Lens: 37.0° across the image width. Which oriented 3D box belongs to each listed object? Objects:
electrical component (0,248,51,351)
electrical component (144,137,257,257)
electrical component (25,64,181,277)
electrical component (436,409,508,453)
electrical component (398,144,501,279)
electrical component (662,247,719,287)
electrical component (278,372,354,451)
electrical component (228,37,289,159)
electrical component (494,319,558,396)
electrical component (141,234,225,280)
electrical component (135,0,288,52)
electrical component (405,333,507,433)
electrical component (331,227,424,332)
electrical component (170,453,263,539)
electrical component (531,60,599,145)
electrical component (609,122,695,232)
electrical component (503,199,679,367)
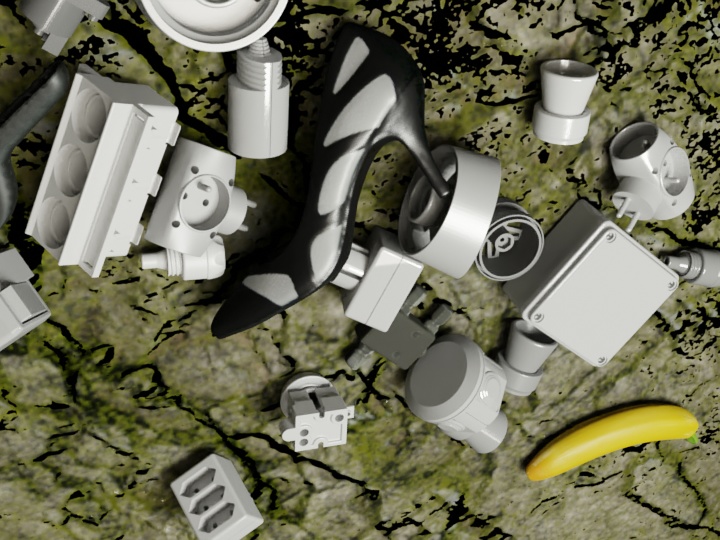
[{"bbox_3d":[-0.260,0.023,0.754,0.061,0.096,0.061,-34,95,2],"label":"electrical component"},{"bbox_3d":[-0.109,-0.048,0.783,0.079,0.044,0.077,17,94,-42],"label":"electrical component"},{"bbox_3d":[-0.176,-0.068,0.739,0.063,0.079,0.121,-5,126,-52],"label":"electrical component"},{"bbox_3d":[0.100,0.136,0.977,0.055,0.045,0.045,33,105,-32],"label":"electrical component"},{"bbox_3d":[0.073,-0.046,0.830,0.064,0.099,0.099,19,112,-22],"label":"electrical component"},{"bbox_3d":[0.302,-0.004,0.974,0.061,0.035,0.035,8,116,-21],"label":"electrical component"},{"bbox_3d":[-0.040,0.118,0.909,0.066,0.055,0.048,-6,121,-16],"label":"electrical component"},{"bbox_3d":[-0.072,-0.125,0.760,0.043,0.043,0.081,-6,121,-17],"label":"electrical component"},{"bbox_3d":[0.145,0.078,0.959,0.045,0.045,0.055,10,116,-25],"label":"electrical component"},{"bbox_3d":[-0.134,-0.009,0.812,0.061,0.035,0.035,-5,121,-14],"label":"electrical component"},{"bbox_3d":[-0.095,-0.192,0.690,0.108,0.060,0.108,-4,111,-11],"label":"electrical component"},{"bbox_3d":[0.083,0.100,0.929,0.080,0.080,0.051,-46,129,10],"label":"electrical component"},{"bbox_3d":[0.000,0.000,0.859,0.077,0.047,0.065,23,110,-15],"label":"electrical component"},{"bbox_3d":[-0.116,0.204,0.932,0.047,0.065,0.076,-36,154,3],"label":"electrical component"},{"bbox_3d":[0.159,-0.131,0.840,0.045,0.045,0.055,-5,121,-17],"label":"electrical component"},{"bbox_3d":[0.236,-0.068,0.894,0.077,0.044,0.079,48,66,-34],"label":"electrical component"},{"bbox_3d":[0.200,0.013,0.933,0.109,0.056,0.108,32,105,-32],"label":"electrical component"}]
